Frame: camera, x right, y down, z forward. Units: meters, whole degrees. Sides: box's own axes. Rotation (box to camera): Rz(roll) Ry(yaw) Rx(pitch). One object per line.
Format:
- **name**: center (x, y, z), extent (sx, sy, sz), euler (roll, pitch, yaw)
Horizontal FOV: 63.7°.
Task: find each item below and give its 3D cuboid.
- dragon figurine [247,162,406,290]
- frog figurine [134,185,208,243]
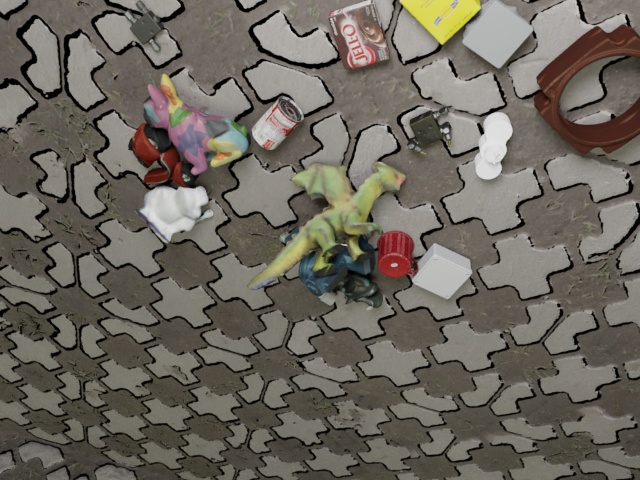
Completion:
- **dragon figurine**: center (0.003, -0.058, 1.150), extent (0.410, 0.247, 0.120), euler (-19, -26, 5)
- **frog figurine**: center (-0.356, -0.085, 1.279), extent (0.160, 0.138, 0.122), euler (-40, -2, -5)
